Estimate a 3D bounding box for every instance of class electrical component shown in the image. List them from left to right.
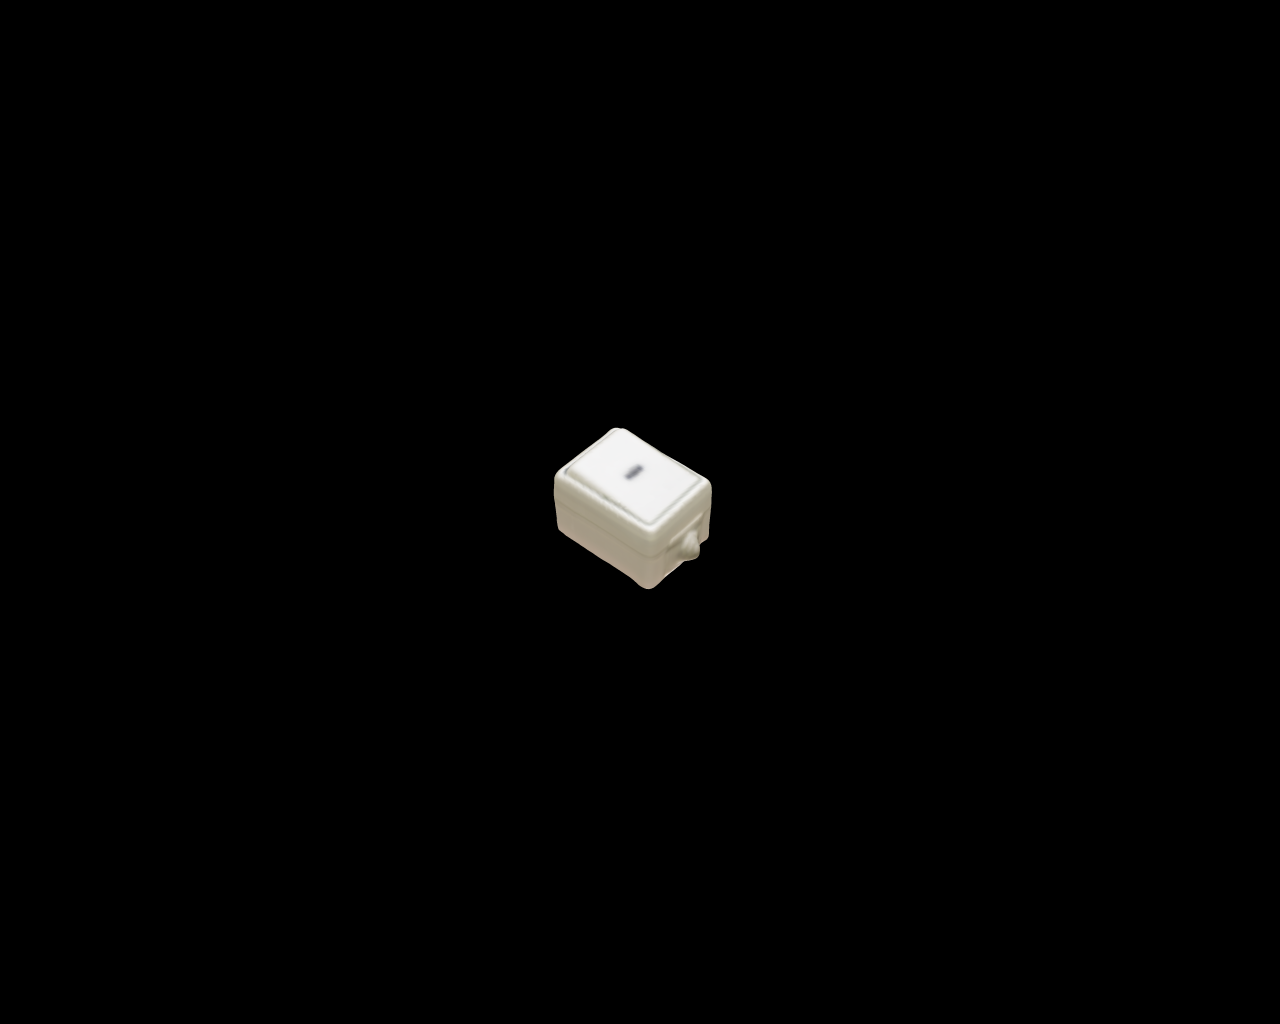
[{"bbox_3d":[0.001,-0.003,0.650,0.096,0.061,0.062,32,55,27],"label":"electrical component"}]
